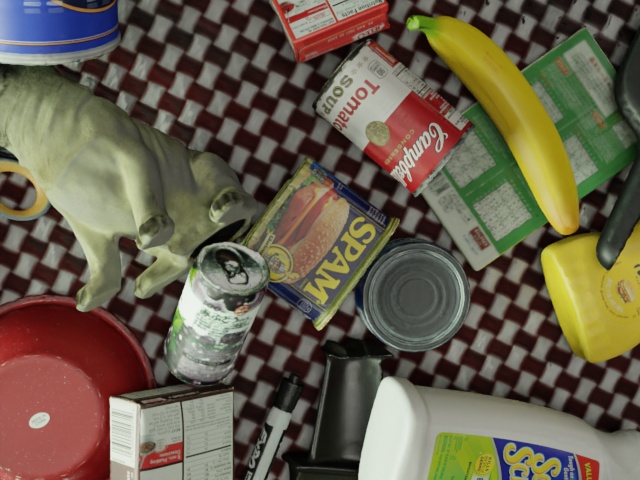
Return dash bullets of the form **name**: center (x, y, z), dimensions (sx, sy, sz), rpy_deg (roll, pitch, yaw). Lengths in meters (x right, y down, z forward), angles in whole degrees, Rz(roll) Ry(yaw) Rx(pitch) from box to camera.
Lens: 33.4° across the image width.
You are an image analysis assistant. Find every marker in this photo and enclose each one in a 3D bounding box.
- **marker**: center (-0.041, 0.159, 0.819), dimensions (0.020, 0.020, 0.121), rpy_deg (22, 92, -8)

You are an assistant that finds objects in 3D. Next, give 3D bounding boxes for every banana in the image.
- **banana**: center (0.135, -0.094, 0.786), dimensions (0.198, 0.037, 0.069), rpy_deg (50, 52, -8)

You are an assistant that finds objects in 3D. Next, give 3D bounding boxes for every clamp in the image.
- **clamp**: center (0.264, -0.079, 0.797), dimensions (0.164, 0.036, 0.210), rpy_deg (-13, 79, -4)

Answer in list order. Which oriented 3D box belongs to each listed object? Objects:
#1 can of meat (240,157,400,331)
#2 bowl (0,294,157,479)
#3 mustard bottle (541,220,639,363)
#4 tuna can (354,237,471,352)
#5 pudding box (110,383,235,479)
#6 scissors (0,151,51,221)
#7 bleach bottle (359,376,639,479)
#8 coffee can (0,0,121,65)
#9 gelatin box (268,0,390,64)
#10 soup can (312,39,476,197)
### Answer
- **can of meat**: center (-0.005, 0.001, 0.791), dimensions (0.084, 0.057, 0.102), rpy_deg (36, 89, -5)
- **bowl**: center (-0.201, 0.123, 0.781), dimensions (0.162, 0.055, 0.162), rpy_deg (0, 95, -5)
- **mustard bottle**: center (0.274, 0.019, 0.822), dimensions (0.191, 0.058, 0.096), rpy_deg (-20, 93, -5)
- **tuna can**: center (0.071, 0.042, 0.814), dimensions (0.086, 0.034, 0.086), rpy_deg (-1, 95, -6)
- **pudding box**: center (-0.107, 0.165, 0.782), dimensions (0.089, 0.039, 0.113), rpy_deg (-4, 98, -44)
- **scissors**: center (-0.276, -0.064, 0.775), dimensions (0.201, 0.016, 0.096), rpy_deg (2, 93, -7)
- **bleach bottle**: center (0.160, 0.163, 0.804), dimensions (0.250, 0.068, 0.103), rpy_deg (7, 108, -19)
- **coffee can**: center (-0.177, -0.191, 0.661), dimensions (0.102, 0.103, 0.140), rpy_deg (0, 117, -6)
- **gelatin box**: center (0.001, -0.179, 0.771), dimensions (0.073, 0.030, 0.089), rpy_deg (-23, 65, -4)
- **soup can**: center (0.053, -0.089, 0.777), dimensions (0.102, 0.068, 0.068), rpy_deg (40, 89, 1)
